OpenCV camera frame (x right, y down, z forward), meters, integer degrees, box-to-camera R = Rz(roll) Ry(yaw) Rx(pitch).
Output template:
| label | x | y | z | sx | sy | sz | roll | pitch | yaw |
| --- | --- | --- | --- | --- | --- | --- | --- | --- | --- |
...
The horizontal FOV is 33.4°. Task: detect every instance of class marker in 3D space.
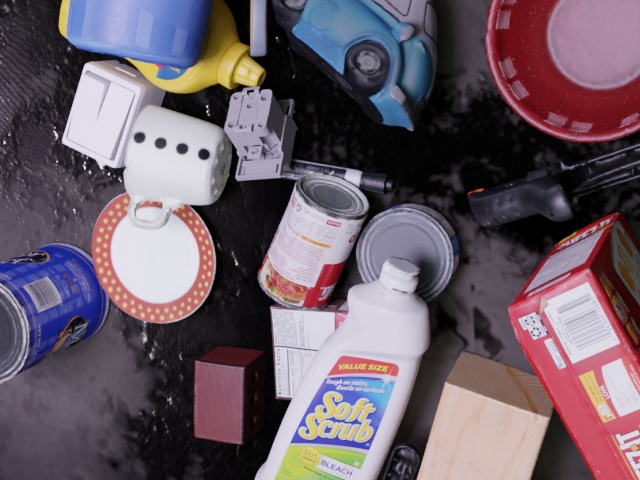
| label | x | y | z | sx | sy | sz | roll | pitch | yaw |
| --- | --- | --- | --- | --- | --- | --- | --- | --- | --- |
| marker | 0.006 | -0.058 | 0.939 | 0.121 | 0.020 | 0.020 | 10 | 104 | 17 |

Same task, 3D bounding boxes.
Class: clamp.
| label | x | y | z | sx | sy | sz | roll | pitch | yaw |
| --- | --- | --- | --- | --- | --- | --- | --- | --- | --- |
| clamp | 0.173 | -0.037 | 0.807 | 0.210 | 0.164 | 0.036 | -15 | 95 | 56 |
| clamp | 0.054 | 0.249 | 0.937 | 0.039 | 0.171 | 0.120 | 30 | 69 | 14 |

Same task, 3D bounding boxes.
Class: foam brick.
| label | x | y | z | sx | sy | sz | roll | pitch | yaw |
| --- | --- | --- | --- | --- | --- | --- | --- | --- | --- |
| foam brick | -0.084 | 0.144 | 0.994 | 0.051 | 0.053 | 0.078 | 6 | 103 | 18 |

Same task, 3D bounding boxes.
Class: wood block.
| label | x | y | z | sx | sy | sz | roll | pitch | yaw |
| --- | --- | --- | --- | --- | --- | --- | --- | --- | --- |
| wood block | 0.130 | 0.214 | 0.913 | 0.090 | 0.090 | 0.206 | 18 | 106 | 14 |

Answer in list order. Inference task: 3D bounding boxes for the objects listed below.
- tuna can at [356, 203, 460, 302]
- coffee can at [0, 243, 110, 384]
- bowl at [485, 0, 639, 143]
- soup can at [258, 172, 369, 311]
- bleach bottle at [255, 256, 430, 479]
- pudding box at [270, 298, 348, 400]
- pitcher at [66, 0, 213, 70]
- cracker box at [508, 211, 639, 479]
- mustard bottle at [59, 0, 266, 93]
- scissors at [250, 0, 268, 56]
| label | x | y | z | sx | sy | sz | roll | pitch | yaw |
| --- | --- | --- | --- | --- | --- | --- | --- | --- | --- |
| tuna can | 0.077 | 0.012 | 0.920 | 0.086 | 0.033 | 0.086 | 4 | 102 | 19 |
| coffee can | -0.276 | 0.066 | 0.998 | 0.103 | 0.140 | 0.103 | 4 | 102 | 18 |
| bowl | 0.212 | -0.158 | 0.820 | 0.162 | 0.055 | 0.162 | 6 | 105 | 25 |
| soup can | -0.006 | 0.001 | 0.919 | 0.068 | 0.068 | 0.102 | 30 | 120 | 11 |
| bleach bottle | 0.024 | 0.126 | 0.904 | 0.102 | 0.068 | 0.251 | 22 | 114 | 9 |
| pudding box | 0.014 | 0.100 | 0.959 | 0.114 | 0.039 | 0.090 | 3 | 105 | 21 |
| pitcher | -0.139 | -0.266 | 0.846 | 0.149 | 0.144 | 0.243 | 22 | 103 | 53 |
| cracker box | 0.220 | 0.082 | 0.787 | 0.072 | 0.213 | 0.164 | -28 | 91 | 24 |
| mustard bottle | -0.132 | -0.184 | 0.941 | 0.192 | 0.058 | 0.096 | 29 | 104 | 11 |
| scissors | -0.049 | -0.251 | 0.894 | 0.016 | 0.096 | 0.202 | 2 | 88 | -4 |
